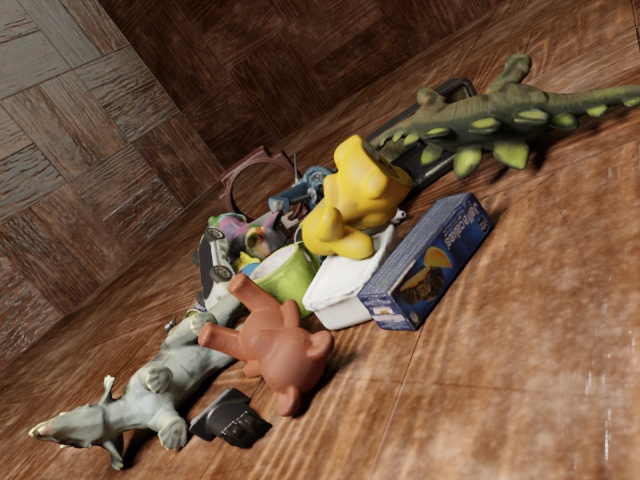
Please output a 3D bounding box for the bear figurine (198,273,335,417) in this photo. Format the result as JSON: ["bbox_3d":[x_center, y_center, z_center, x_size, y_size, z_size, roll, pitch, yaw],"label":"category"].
[{"bbox_3d":[-0.070,0.128,0.674,0.120,0.132,0.196,-59,14,-3],"label":"bear figurine"}]

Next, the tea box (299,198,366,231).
[{"bbox_3d":[0.055,-0.059,0.905,0.098,0.068,0.169,-18,25,50],"label":"tea box"}]

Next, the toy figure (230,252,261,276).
[{"bbox_3d":[-0.118,0.081,0.978,0.082,0.089,0.180,-46,27,-28],"label":"toy figure"}]

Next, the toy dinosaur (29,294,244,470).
[{"bbox_3d":[-0.218,0.192,0.819,0.192,0.131,0.405,-18,18,46],"label":"toy dinosaur"}]

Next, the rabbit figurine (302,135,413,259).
[{"bbox_3d":[0.042,-0.036,0.752,0.173,0.122,0.162,-43,22,24],"label":"rabbit figurine"}]

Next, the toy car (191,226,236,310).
[{"bbox_3d":[-0.189,0.050,0.966,0.073,0.056,0.202,-57,31,24],"label":"toy car"}]

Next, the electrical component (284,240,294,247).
[{"bbox_3d":[-0.055,0.035,1.014,0.021,0.063,0.094,9,20,10],"label":"electrical component"}]

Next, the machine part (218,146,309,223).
[{"bbox_3d":[-0.137,-0.117,1.346,0.201,0.200,0.087,-34,18,6],"label":"machine part"}]

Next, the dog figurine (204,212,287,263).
[{"bbox_3d":[-0.148,-0.006,1.094,0.108,0.191,0.219,-37,-8,-29],"label":"dog figurine"}]

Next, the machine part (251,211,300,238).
[{"bbox_3d":[-0.154,-0.005,1.290,0.243,0.079,0.079,-28,18,24],"label":"machine part"}]

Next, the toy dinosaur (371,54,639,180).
[{"bbox_3d":[0.271,-0.179,0.793,0.472,0.105,0.198,-12,37,31],"label":"toy dinosaur"}]

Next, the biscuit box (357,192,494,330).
[{"bbox_3d":[0.135,0.022,0.663,0.203,0.059,0.063,-46,17,-29],"label":"biscuit box"}]

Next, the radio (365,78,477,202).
[{"bbox_3d":[0.192,-0.179,0.981,0.229,0.131,0.073,-34,16,5],"label":"radio"}]

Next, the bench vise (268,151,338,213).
[{"bbox_3d":[-0.027,-0.105,1.185,0.224,0.128,0.240,18,32,42],"label":"bench vise"}]

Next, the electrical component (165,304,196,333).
[{"bbox_3d":[-0.269,0.172,1.088,0.102,0.045,0.078,-32,15,14],"label":"electrical component"}]

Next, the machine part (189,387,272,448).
[{"bbox_3d":[-0.112,0.219,0.658,0.084,0.039,0.139,-35,12,-28],"label":"machine part"}]

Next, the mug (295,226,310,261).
[{"bbox_3d":[-0.002,-0.003,1.001,0.109,0.081,0.107,-58,-1,21],"label":"mug"}]
